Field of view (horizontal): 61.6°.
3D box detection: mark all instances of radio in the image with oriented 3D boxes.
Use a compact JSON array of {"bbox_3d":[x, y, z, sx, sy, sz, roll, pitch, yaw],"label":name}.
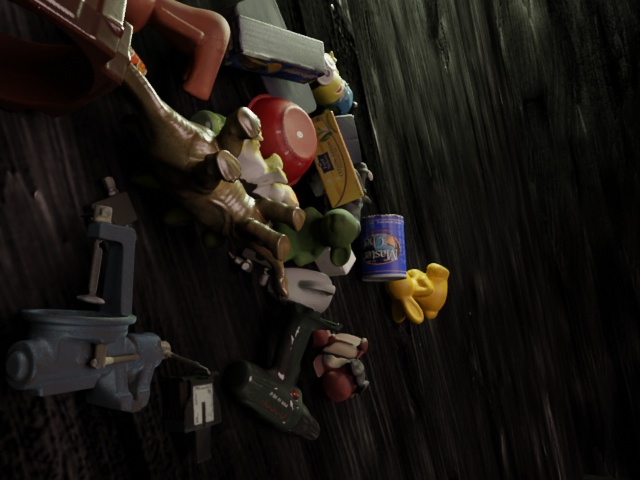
[{"bbox_3d":[-0.101,-0.318,0.979,0.131,0.073,0.229,-47,119,-48],"label":"radio"}]

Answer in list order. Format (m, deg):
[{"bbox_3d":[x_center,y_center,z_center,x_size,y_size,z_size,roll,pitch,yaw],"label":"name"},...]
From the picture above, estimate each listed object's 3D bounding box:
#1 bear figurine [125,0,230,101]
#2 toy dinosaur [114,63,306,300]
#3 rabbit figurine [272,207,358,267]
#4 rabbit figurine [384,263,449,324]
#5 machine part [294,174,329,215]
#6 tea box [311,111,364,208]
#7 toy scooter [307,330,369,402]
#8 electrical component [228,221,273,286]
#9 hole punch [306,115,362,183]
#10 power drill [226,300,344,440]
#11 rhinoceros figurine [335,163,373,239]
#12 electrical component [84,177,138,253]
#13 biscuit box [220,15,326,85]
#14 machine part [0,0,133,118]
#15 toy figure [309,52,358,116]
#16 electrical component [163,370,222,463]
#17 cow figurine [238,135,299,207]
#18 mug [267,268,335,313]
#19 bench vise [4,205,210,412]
[{"bbox_3d":[-0.234,-0.301,0.766,0.196,0.120,0.131,15,113,-27],"label":"bear figurine"},{"bbox_3d":[-0.167,-0.096,0.721,0.470,0.199,0.105,62,40,-26],"label":"toy dinosaur"},{"bbox_3d":[-0.002,-0.003,0.964,0.159,0.170,0.121,31,59,-48],"label":"rabbit figurine"},{"bbox_3d":[0.222,0.127,1.337,0.173,0.122,0.162,24,73,-35],"label":"rabbit figurine"},{"bbox_3d":[-0.030,-0.100,1.040,0.039,0.084,0.138,-28,99,-27],"label":"machine part"},{"bbox_3d":[0.023,-0.150,1.025,0.098,0.068,0.169,-91,161,-84],"label":"tea box"},{"bbox_3d":[0.043,0.228,1.011,0.075,0.135,0.183,-45,121,-51],"label":"toy scooter"},{"bbox_3d":[-0.102,0.015,0.900,0.102,0.078,0.045,-60,164,-5],"label":"electrical component"},{"bbox_3d":[0.019,-0.198,1.114,0.116,0.092,0.142,-21,104,-51],"label":"hole punch"},{"bbox_3d":[-0.042,0.219,0.917,0.231,0.086,0.207,37,78,-39],"label":"power drill"},{"bbox_3d":[0.069,-0.087,1.171,0.112,0.073,0.190,35,55,-45],"label":"rhinoceros figurine"},{"bbox_3d":[-0.276,-0.034,0.706,0.063,0.021,0.094,-33,111,-52],"label":"electrical component"},{"bbox_3d":[-0.075,-0.312,0.898,0.202,0.059,0.062,-4,88,-48],"label":"biscuit box"},{"bbox_3d":[-0.311,-0.219,0.538,0.200,0.202,0.087,27,57,-49],"label":"machine part"},{"bbox_3d":[0.013,-0.316,1.137,0.180,0.089,0.082,44,34,-54],"label":"toy figure"},{"bbox_3d":[-0.179,0.248,0.763,0.075,0.048,0.119,2,82,-55],"label":"electrical component"},{"bbox_3d":[-0.101,-0.095,0.824,0.167,0.098,0.068,59,5,-30],"label":"cow figurine"},{"bbox_3d":[-0.034,0.088,0.964,0.107,0.110,0.080,19,76,-39],"label":"mug"},{"bbox_3d":[-0.249,0.083,0.635,0.223,0.129,0.240,11,82,-52],"label":"bench vise"}]
